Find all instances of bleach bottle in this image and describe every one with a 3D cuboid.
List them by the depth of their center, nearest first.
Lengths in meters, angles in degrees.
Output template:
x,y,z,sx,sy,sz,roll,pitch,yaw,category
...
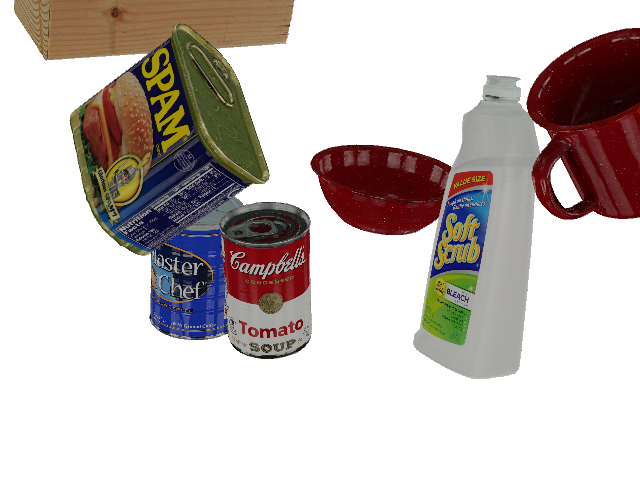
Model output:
x,y,z,sx,sy,sz,roll,pitch,yaw,category
0.138,-0.015,0.914,0.068,0.251,0.103,-3,15,-29,bleach bottle

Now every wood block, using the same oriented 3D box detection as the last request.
x,y,z,sx,sy,sz,roll,pitch,yaw,category
-0.129,-0.210,0.854,0.205,0.091,0.090,-10,41,-29,wood block

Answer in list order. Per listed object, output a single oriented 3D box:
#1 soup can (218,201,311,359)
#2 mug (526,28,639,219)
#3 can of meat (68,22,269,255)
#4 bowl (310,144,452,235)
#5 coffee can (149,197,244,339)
x,y,z,sx,sy,sz,roll,pitch,yaw,category
-0.041,0.031,0.816,0.068,0.102,0.068,-1,29,0,soup can
0.175,-0.059,0.641,0.117,0.081,0.093,-44,33,-14,mug
-0.085,-0.054,0.584,0.084,0.102,0.057,-33,-37,19,can of meat
0.067,-0.048,1.115,0.162,0.055,0.162,6,23,-3,bowl
-0.139,0.025,1.193,0.103,0.140,0.103,4,24,-2,coffee can
